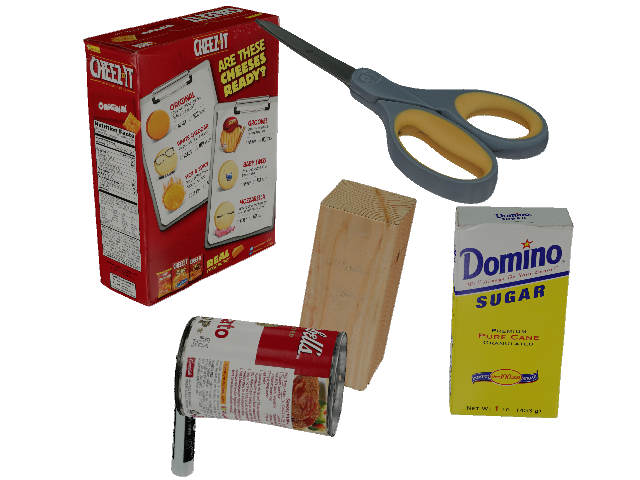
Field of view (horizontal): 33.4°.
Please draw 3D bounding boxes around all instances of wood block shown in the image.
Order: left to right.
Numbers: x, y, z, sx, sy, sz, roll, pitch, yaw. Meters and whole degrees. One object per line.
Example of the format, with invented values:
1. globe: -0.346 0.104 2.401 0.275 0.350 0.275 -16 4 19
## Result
1. wood block: 0.037 0.050 1.195 0.090 0.206 0.090 16 24 13

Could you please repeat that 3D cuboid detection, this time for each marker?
1. marker: -0.111 0.141 0.875 0.020 0.121 0.020 5 27 -3

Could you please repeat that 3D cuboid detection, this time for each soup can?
1. soup can: -0.037 0.088 0.695 0.102 0.068 0.068 6 1 8

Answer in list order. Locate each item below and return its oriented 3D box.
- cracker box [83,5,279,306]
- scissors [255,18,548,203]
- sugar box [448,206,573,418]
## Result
1. cracker box: -0.112 -0.075 0.893 0.072 0.214 0.163 19 30 34
2. scissors: 0.047 -0.086 0.594 0.096 0.016 0.202 -16 44 -21
3. sugar box: 0.155 0.061 0.884 0.093 0.176 0.048 0 24 5
